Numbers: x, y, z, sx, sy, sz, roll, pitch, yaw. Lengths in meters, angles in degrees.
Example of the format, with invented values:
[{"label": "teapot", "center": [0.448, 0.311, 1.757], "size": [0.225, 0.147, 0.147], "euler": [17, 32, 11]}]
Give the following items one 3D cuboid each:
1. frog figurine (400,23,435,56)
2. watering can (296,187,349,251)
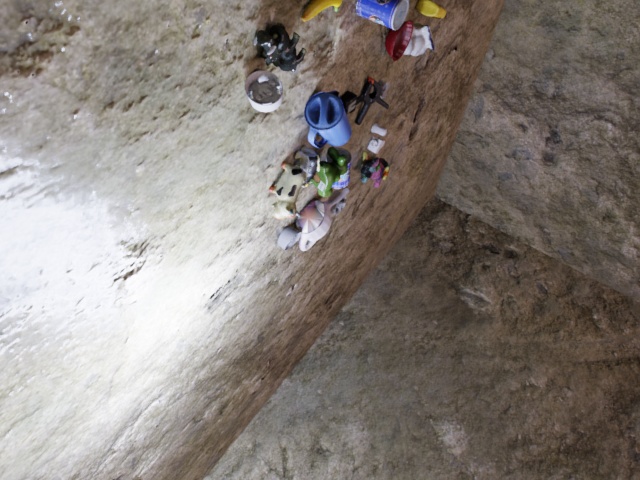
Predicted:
[{"label": "frog figurine", "center": [0.379, -0.820, 2.138], "size": [0.159, 0.125, 0.135], "euler": [-23, -30, 2]}, {"label": "watering can", "center": [0.007, -0.110, 2.187], "size": [0.105, 0.349, 0.222], "euler": [31, -7, 18]}]
